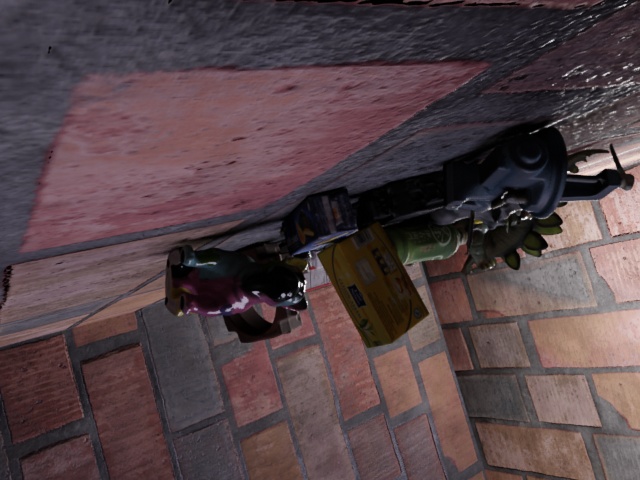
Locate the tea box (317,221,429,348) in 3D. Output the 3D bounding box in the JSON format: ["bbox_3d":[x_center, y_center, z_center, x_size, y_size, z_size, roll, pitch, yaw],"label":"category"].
[{"bbox_3d":[0.082,0.068,0.830,0.098,0.169,0.068,-26,179,-34],"label":"tea box"}]

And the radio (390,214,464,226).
[{"bbox_3d":[0.190,-0.022,1.103,0.131,0.073,0.229,-13,157,-31],"label":"radio"}]

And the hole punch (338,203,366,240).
[{"bbox_3d":[0.091,-0.026,0.990,0.142,0.092,0.116,-17,-179,-39],"label":"hole punch"}]

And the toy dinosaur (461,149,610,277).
[{"bbox_3d":[0.475,-0.058,1.284,0.105,0.199,0.470,-27,151,-44],"label":"toy dinosaur"}]

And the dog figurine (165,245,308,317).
[{"bbox_3d":[-0.127,0.071,0.871,0.219,0.108,0.192,5,171,-27],"label":"dog figurine"}]

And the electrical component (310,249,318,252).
[{"bbox_3d":[-0.002,-0.004,1.168,0.119,0.047,0.075,-14,175,-24],"label":"electrical component"}]

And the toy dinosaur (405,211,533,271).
[{"bbox_3d":[0.279,-0.039,1.219,0.405,0.192,0.131,-1,-157,24],"label":"toy dinosaur"}]

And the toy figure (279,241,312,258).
[{"bbox_3d":[-0.097,0.037,1.252,0.155,0.064,0.057,-13,143,8],"label":"toy figure"}]

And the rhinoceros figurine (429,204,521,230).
[{"bbox_3d":[0.281,-0.072,0.931,0.190,0.112,0.073,-8,173,-2],"label":"rhinoceros figurine"}]

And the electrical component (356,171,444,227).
[{"bbox_3d":[0.128,-0.060,0.870,0.134,0.058,0.115,-15,174,-19],"label":"electrical component"}]

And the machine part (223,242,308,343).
[{"bbox_3d":[-0.133,0.115,1.185,0.201,0.201,0.087,-20,177,38],"label":"machine part"}]

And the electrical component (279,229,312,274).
[{"bbox_3d":[-0.045,0.018,0.996,0.045,0.102,0.078,-12,166,1],"label":"electrical component"}]

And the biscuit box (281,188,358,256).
[{"bbox_3d":[-0.007,-0.022,0.812,0.059,0.062,0.202,-14,175,-16],"label":"biscuit box"}]

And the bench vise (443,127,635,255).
[{"bbox_3d":[0.301,-0.077,0.747,0.241,0.129,0.223,2,156,-2],"label":"bench vise"}]
